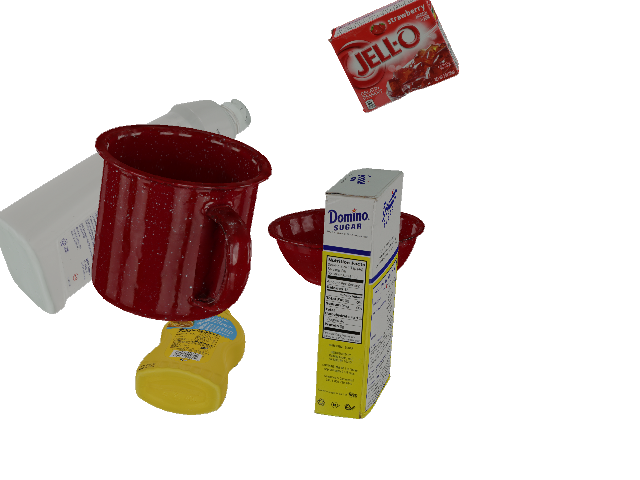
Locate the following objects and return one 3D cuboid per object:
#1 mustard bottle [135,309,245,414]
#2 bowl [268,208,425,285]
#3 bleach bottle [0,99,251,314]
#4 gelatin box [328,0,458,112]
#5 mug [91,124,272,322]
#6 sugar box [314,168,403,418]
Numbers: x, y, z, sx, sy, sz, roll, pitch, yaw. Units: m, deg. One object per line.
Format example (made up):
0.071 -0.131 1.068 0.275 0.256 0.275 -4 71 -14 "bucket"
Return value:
-0.137 0.122 1.208 0.096 0.058 0.191 7 25 7 "mustard bottle"
0.027 0.010 1.099 0.162 0.055 0.162 -2 15 0 "bowl"
-0.161 -0.046 0.942 0.068 0.102 0.250 37 58 27 "bleach bottle"
0.062 -0.158 0.897 0.089 0.073 0.030 -21 26 17 "gelatin box"
-0.071 -0.004 0.565 0.093 0.081 0.117 -6 28 -38 "mug"
0.030 0.039 0.821 0.048 0.176 0.093 5 16 16 "sugar box"
